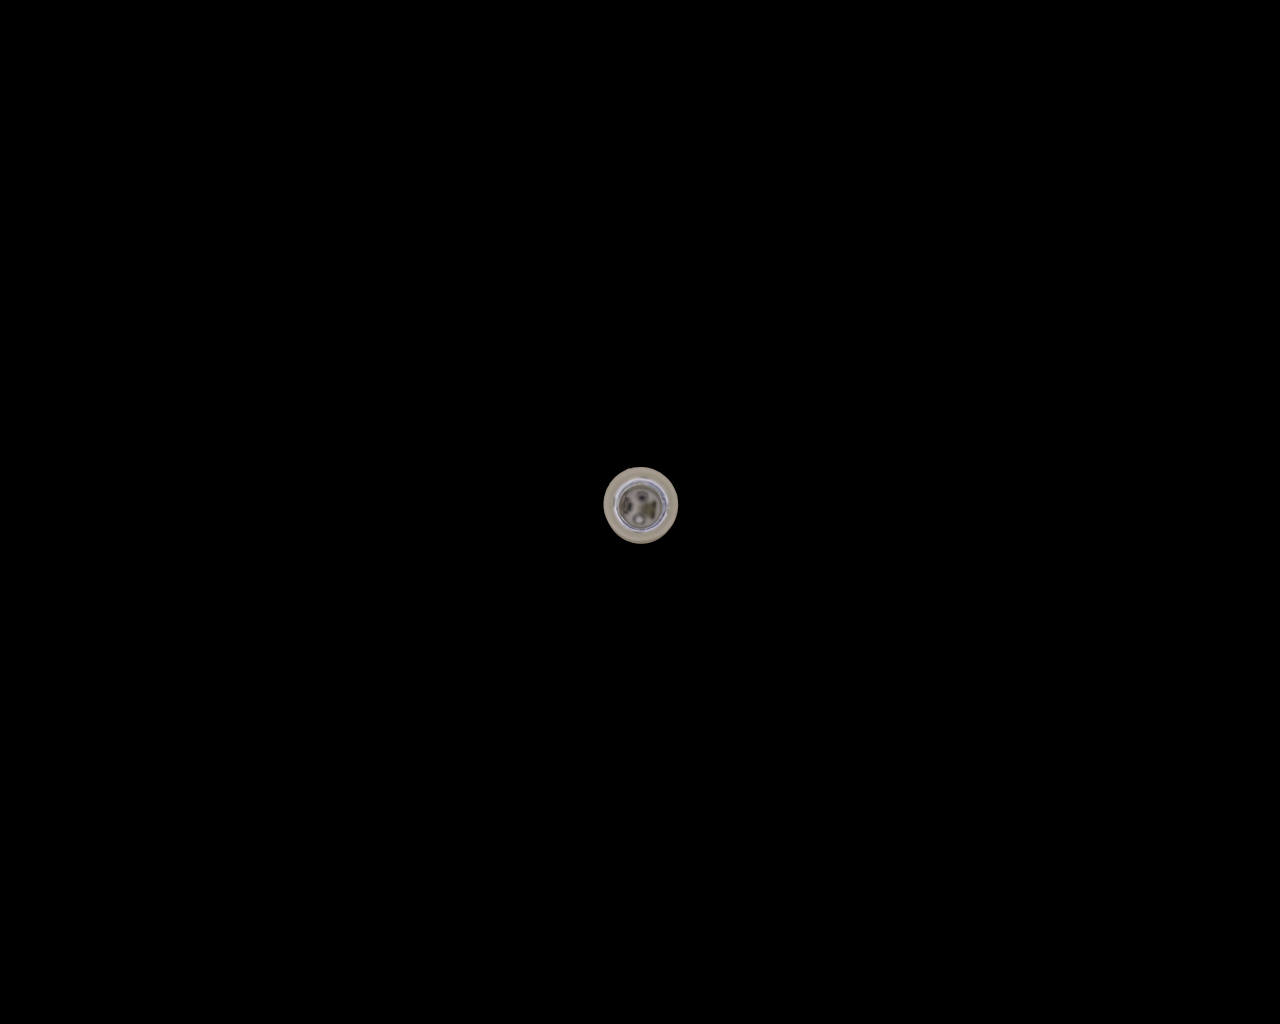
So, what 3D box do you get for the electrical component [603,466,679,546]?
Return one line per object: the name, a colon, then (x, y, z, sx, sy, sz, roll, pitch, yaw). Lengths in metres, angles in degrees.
electrical component: (0.001, -0.003, 0.650, 0.045, 0.045, 0.055, 0, -4, 0)
